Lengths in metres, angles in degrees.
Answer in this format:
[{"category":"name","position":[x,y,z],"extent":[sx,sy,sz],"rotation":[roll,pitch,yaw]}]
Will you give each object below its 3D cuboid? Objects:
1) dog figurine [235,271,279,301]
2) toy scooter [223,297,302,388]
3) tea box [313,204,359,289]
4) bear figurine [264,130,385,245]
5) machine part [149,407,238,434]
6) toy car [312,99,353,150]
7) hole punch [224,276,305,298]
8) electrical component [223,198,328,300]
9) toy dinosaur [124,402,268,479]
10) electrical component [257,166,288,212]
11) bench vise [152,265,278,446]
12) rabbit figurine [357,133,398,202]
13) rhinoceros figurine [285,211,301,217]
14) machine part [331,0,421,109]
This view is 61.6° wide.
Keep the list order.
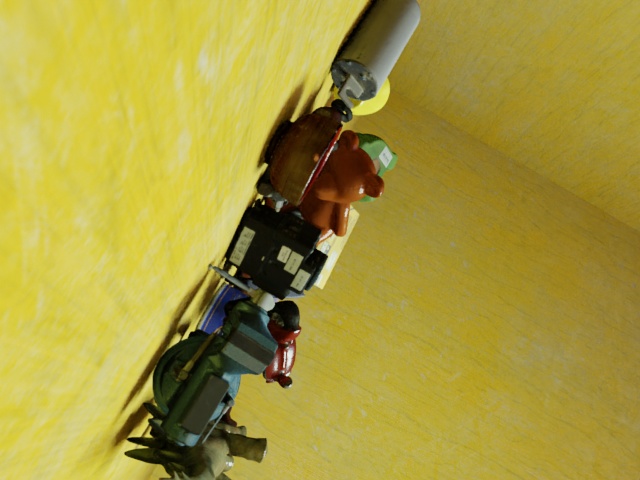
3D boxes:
[{"category":"dog figurine","position":[-0.114,0.081,1.083],"extent":[0.219,0.108,0.192],"rotation":[115,-17,-45]},{"category":"toy scooter","position":[-0.087,0.160,0.846],"extent":[0.075,0.135,0.184],"rotation":[-13,-174,-39]},{"category":"tea box","position":[-0.002,-0.003,1.021],"extent":[0.169,0.068,0.098],"rotation":[-63,151,-10]},{"category":"bear figurine","position":[0.006,-0.064,0.796],"extent":[0.132,0.120,0.196],"rotation":[-26,172,-20]},{"category":"machine part","position":[-0.265,0.395,1.125],"extent":[0.056,0.179,0.179],"rotation":[-57,-177,40]},{"category":"toy car","position":[-0.006,-0.157,0.845],"extent":[0.089,0.053,0.202],"rotation":[-45,179,-10]},{"category":"hole punch","position":[-0.088,0.063,0.908],"extent":[0.092,0.115,0.142],"rotation":[-56,-156,-19]},{"category":"electrical component","position":[-0.060,0.019,0.778],"extent":[0.114,0.134,0.058],"rotation":[-58,-177,38]},{"category":"toy dinosaur","position":[-0.190,0.321,0.817],"extent":[0.471,0.198,0.105],"rotation":[-29,-141,68]},{"category":"electrical component","position":[-0.051,-0.082,0.730],"extent":[0.078,0.045,0.102],"rotation":[-58,-178,16]},{"category":"bench vise","position":[-0.155,0.159,0.749],"extent":[0.241,0.129,0.223],"rotation":[-3,-115,64]},{"category":"rabbit figurine","position":[0.034,-0.160,1.039],"extent":[0.159,0.170,0.121],"rotation":[32,80,-51]},{"category":"rhinoceros figurine","position":[-0.036,-0.058,0.960],"extent":[0.190,0.112,0.073],"rotation":[-48,139,-3]},{"category":"machine part","position":[0.084,-0.291,0.796],"extent":[0.243,0.079,0.079],"rotation":[-60,-179,-24]}]
